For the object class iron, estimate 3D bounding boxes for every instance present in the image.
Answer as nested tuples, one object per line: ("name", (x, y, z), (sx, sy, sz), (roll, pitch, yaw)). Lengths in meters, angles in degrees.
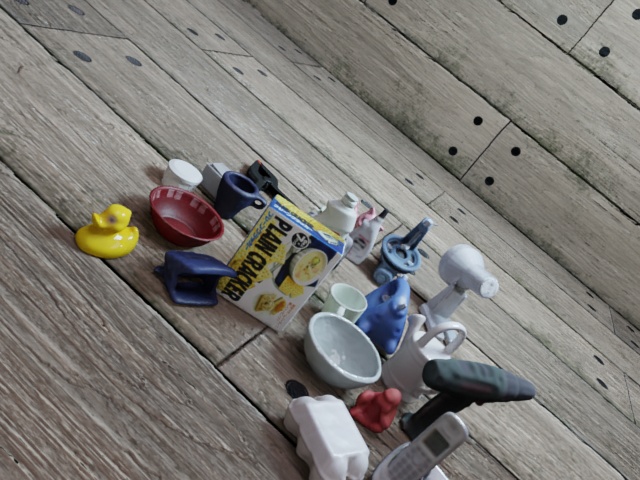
("iron", (0.160, 0.143, 1.309), (0.119, 0.141, 0.258), (36, 24, -5))

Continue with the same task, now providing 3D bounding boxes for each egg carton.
("egg carton", (0.010, 0.313, 0.896), (0.108, 0.069, 0.150), (11, 35, -45))

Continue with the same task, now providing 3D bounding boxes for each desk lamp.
("desk lamp", (0.367, 0.140, 1.508), (0.118, 0.213, 0.203), (26, 27, -24))

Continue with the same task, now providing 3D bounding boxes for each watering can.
("watering can", (0.215, 0.228, 1.171), (0.101, 0.194, 0.172), (6, 39, -49))

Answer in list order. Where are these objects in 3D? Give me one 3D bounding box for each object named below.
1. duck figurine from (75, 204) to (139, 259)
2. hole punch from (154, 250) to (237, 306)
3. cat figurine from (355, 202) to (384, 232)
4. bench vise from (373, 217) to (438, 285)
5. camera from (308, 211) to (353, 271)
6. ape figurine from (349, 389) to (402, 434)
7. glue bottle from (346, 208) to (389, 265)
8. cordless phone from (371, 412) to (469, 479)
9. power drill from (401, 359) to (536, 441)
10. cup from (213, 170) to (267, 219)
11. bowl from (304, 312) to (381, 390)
("duck figurine", (-0.349, -0.022, 0.970), (0.105, 0.086, 0.077), (4, 41, -51))
("hole punch", (-0.219, 0.053, 1.011), (0.109, 0.091, 0.101), (9, 37, -47))
("cat figurine", (0.120, -0.055, 1.627), (0.067, 0.117, 0.127), (12, 35, -44))
("bench vise", (0.229, 0.005, 1.547), (0.122, 0.219, 0.207), (32, 25, -12))
("camera", (0.013, 0.005, 1.398), (0.143, 0.100, 0.137), (33, 25, -10))
("ape figurine", (0.110, 0.299, 1.028), (0.076, 0.092, 0.077), (19, 31, -36))
("glue bottle", (0.123, -0.017, 1.500), (0.078, 0.173, 0.037), (35, 24, -6))
("cordless phone", (0.183, 0.370, 0.893), (0.147, 0.185, 0.094), (47, 26, 19))
("power drill", (0.264, 0.308, 1.082), (0.230, 0.208, 0.075), (25, 27, -26))
("cup", (-0.187, -0.087, 1.294), (0.118, 0.095, 0.091), (33, 25, -10))
("bowl", (0.030, 0.221, 1.078), (0.168, 0.074, 0.167), (31, 25, -16))
